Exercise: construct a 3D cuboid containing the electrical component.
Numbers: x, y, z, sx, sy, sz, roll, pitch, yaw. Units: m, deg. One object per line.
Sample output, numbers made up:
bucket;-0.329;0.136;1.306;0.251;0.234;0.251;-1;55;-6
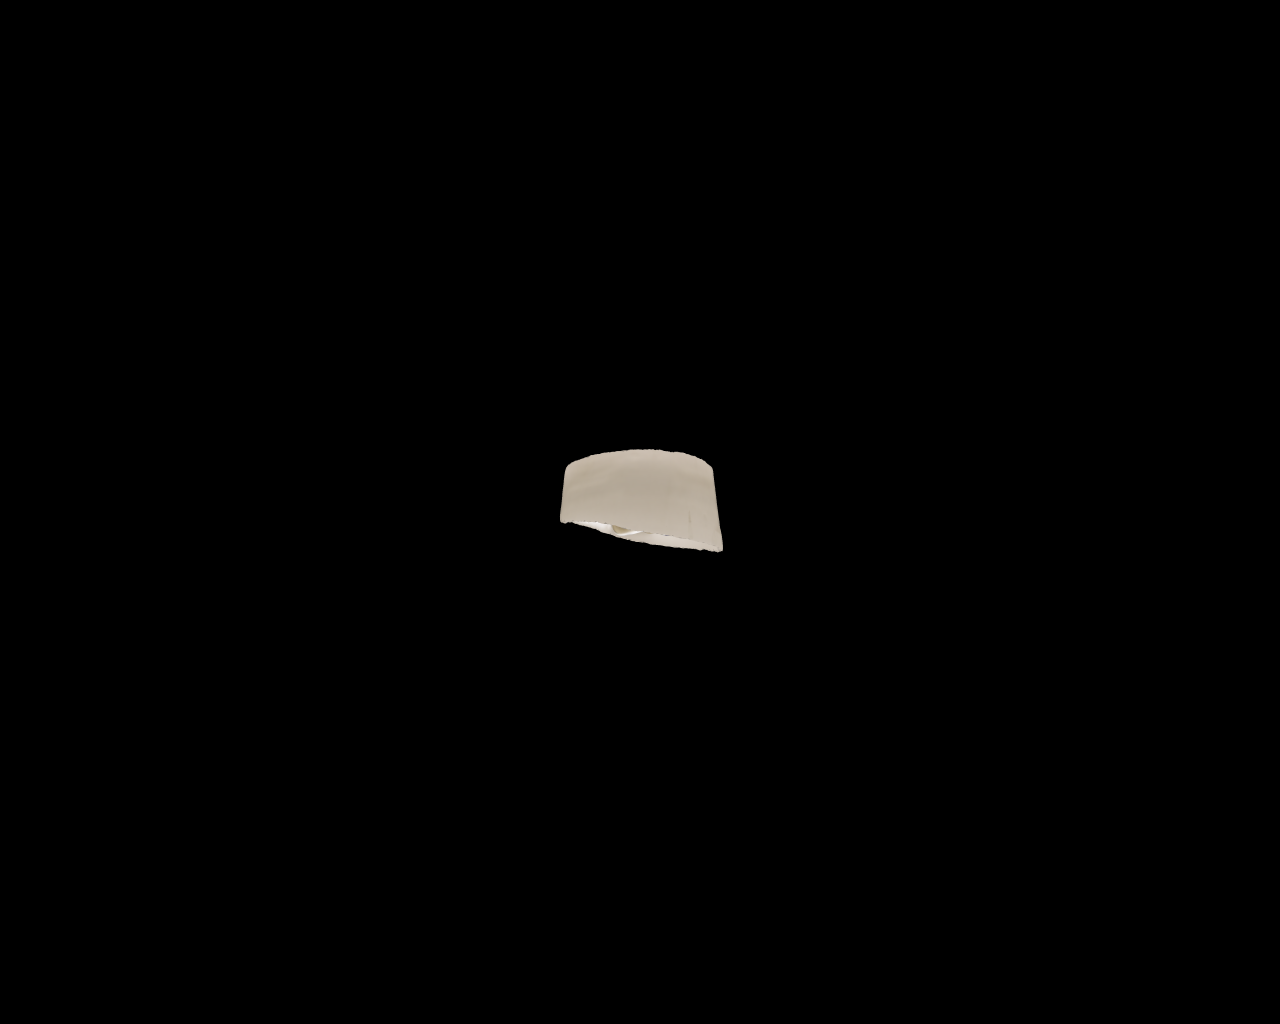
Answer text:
electrical component;0.001;-0.003;0.650;0.099;0.064;0.099;0;-13;0
